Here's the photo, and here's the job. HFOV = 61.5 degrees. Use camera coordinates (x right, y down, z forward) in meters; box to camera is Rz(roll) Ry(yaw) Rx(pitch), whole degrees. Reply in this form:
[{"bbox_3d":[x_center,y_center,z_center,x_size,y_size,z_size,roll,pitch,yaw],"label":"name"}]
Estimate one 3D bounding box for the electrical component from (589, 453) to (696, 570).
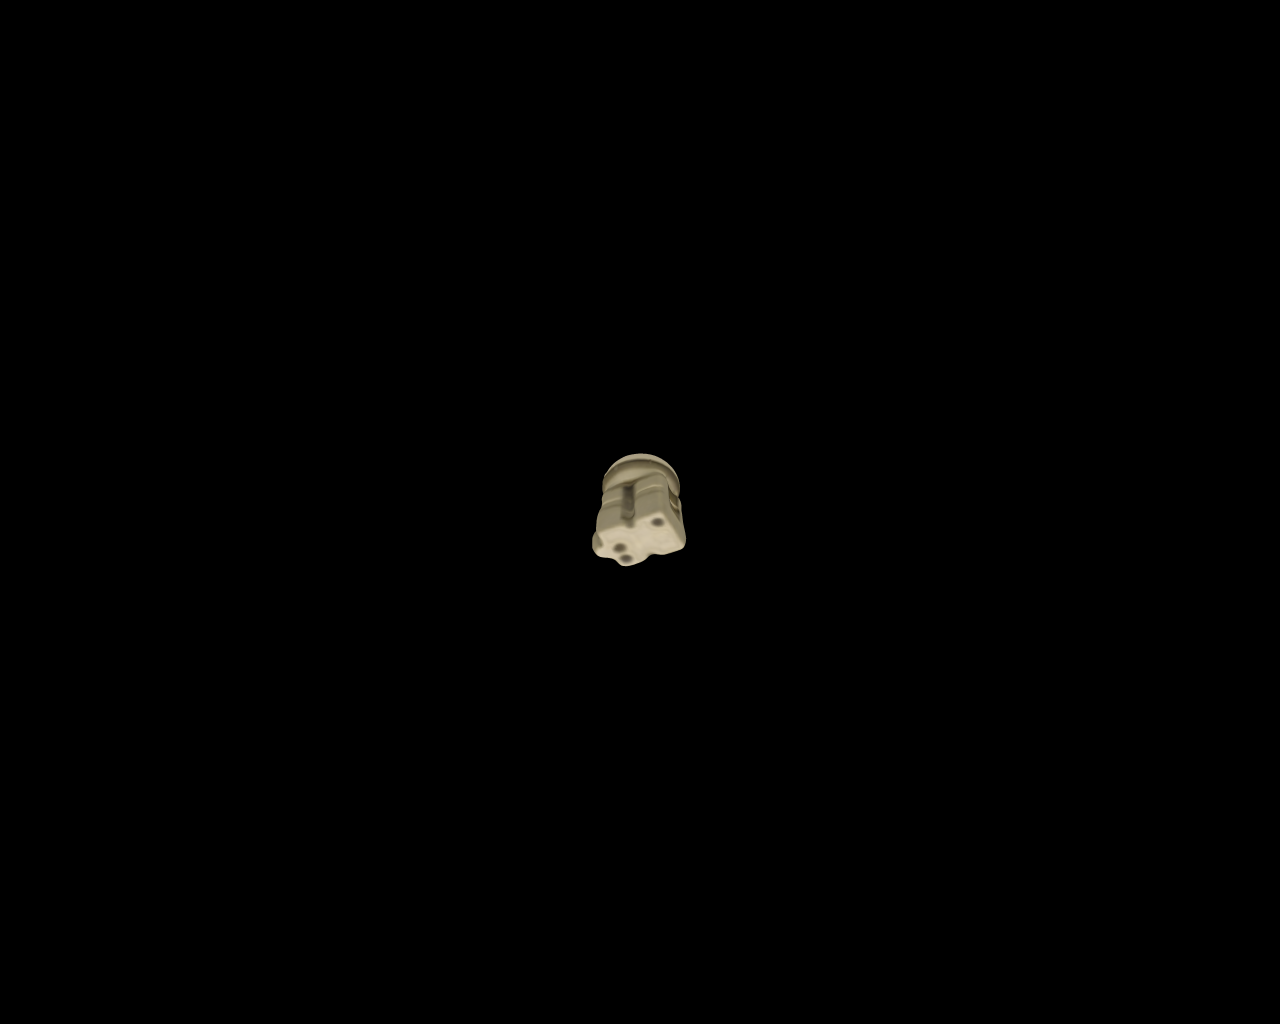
[{"bbox_3d":[0.001,-0.003,0.650,0.066,0.055,0.048,-17,-48,16],"label":"electrical component"}]
